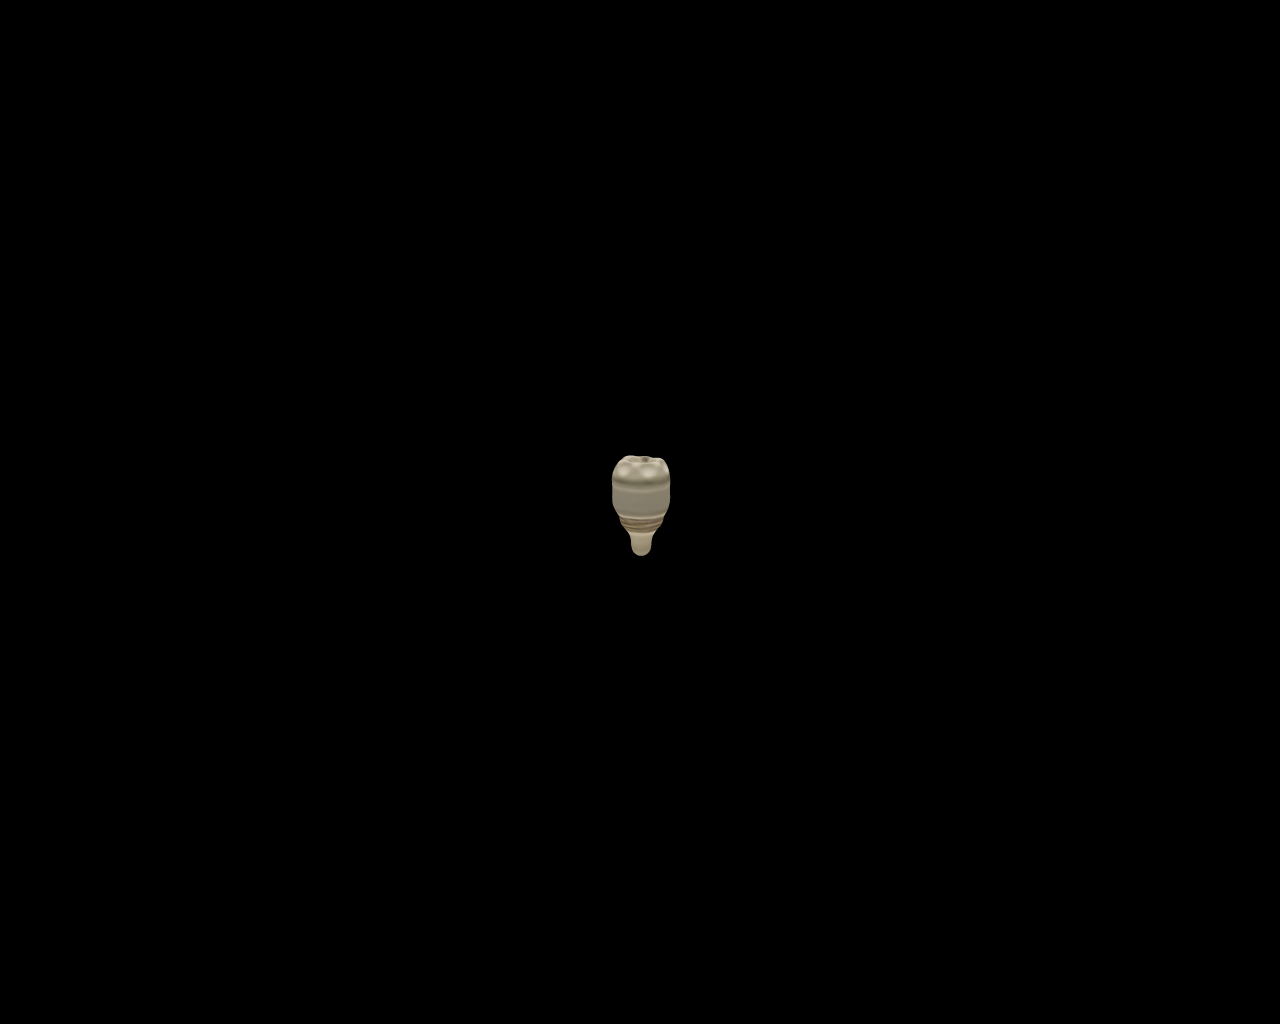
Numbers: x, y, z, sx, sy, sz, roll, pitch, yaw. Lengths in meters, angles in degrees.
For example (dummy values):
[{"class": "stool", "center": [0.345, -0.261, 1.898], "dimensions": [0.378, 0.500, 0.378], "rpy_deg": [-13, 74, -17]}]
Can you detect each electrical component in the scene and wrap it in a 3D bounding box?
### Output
[{"class": "electrical component", "center": [0.001, -0.003, 0.650], "dimensions": [0.035, 0.061, 0.035], "rpy_deg": [0, 16, 0]}]
